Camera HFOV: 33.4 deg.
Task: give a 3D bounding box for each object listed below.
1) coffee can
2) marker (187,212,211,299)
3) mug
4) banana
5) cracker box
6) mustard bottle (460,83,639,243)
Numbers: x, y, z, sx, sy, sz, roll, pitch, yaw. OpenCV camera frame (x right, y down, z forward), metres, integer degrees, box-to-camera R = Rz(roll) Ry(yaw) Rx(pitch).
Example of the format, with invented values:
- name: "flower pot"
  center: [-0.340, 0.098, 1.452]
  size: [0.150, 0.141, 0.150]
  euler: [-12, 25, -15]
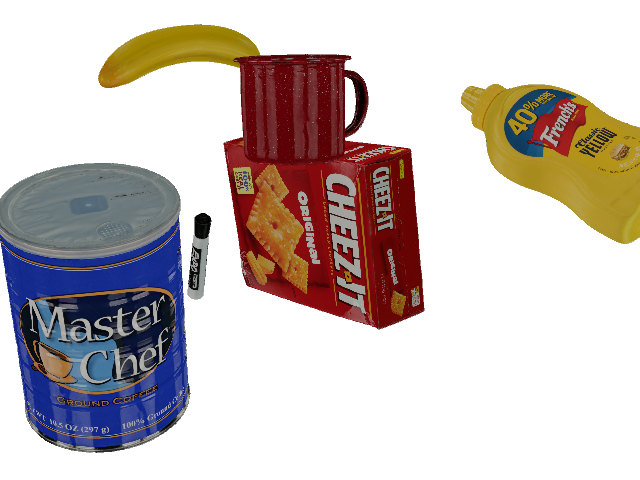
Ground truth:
- name: "coffee can"
  center: [-0.131, 0.039, 0.633]
  size: [0.103, 0.140, 0.103]
  euler: [1, 30, -1]
- name: "marker"
  center: [-0.136, 0.018, 1.199]
  size: [0.020, 0.121, 0.020]
  euler: [6, 41, -6]
- name: "mug"
  center: [-0.012, -0.106, 0.853]
  size: [0.117, 0.081, 0.093]
  euler: [-10, 15, -35]
- name: "banana"
  center: [-0.138, -0.188, 1.080]
  size: [0.197, 0.070, 0.037]
  euler: [-9, -39, -31]
- name: "cracker box"
  center: [-0.001, -0.017, 1.062]
  size: [0.071, 0.164, 0.214]
  euler: [-21, 22, -36]
- name: "mustard bottle"
  center: [0.193, -0.077, 0.863]
  size: [0.192, 0.058, 0.096]
  euler: [34, 64, 30]
